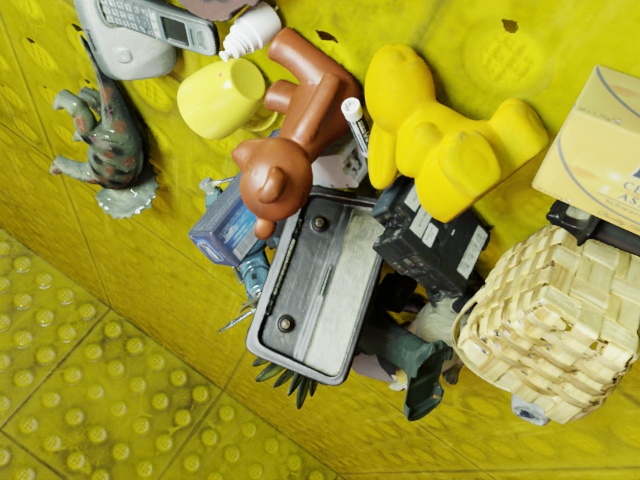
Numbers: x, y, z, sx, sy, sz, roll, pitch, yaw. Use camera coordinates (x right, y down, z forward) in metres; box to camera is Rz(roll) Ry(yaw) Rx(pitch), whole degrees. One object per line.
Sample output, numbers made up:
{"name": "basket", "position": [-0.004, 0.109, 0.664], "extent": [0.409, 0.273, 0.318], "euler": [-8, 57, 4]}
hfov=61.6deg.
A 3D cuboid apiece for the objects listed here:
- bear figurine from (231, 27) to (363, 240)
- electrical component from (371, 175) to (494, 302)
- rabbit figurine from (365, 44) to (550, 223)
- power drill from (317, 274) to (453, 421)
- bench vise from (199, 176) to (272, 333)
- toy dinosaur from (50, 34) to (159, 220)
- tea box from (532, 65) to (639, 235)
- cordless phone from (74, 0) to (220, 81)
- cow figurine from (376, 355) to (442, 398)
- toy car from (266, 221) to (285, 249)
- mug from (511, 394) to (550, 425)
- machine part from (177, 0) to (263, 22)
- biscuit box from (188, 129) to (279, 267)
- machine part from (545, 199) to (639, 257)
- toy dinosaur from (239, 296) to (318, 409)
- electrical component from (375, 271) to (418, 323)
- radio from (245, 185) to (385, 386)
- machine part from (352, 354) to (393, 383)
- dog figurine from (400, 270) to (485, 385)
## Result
{"name": "bear figurine", "position": [-0.042, -0.109, 0.575], "extent": [0.132, 0.196, 0.120], "euler": [33, 156, 9]}
{"name": "electrical component", "position": [0.125, -0.012, 0.622], "extent": [0.134, 0.115, 0.058], "euler": [43, 148, -13]}
{"name": "rabbit figurine", "position": [0.108, -0.109, 0.526], "extent": [0.173, 0.122, 0.162], "euler": [51, 162, 3]}
{"name": "power drill", "position": [0.077, 0.156, 0.750], "extent": [0.208, 0.086, 0.231], "euler": [36, 126, 46]}
{"name": "bench vise", "position": [-0.133, 0.008, 0.889], "extent": [0.129, 0.224, 0.240], "euler": [-18, 127, 9]}
{"name": "toy dinosaur", "position": [-0.367, -0.165, 0.963], "extent": [0.192, 0.131, 0.405], "euler": [28, 150, -11]}
{"name": "tea box", "position": [0.275, -0.056, 0.431], "extent": [0.170, 0.068, 0.098], "euler": [28, 152, 18]}
{"name": "cordless phone", "position": [-0.196, -0.247, 0.665], "extent": [0.184, 0.089, 0.146], "euler": [25, 151, 13]}
{"name": "cow figurine", "position": [0.137, 0.201, 0.866], "extent": [0.098, 0.068, 0.167], "euler": [30, -175, -7]}
{"name": "toy car", "position": [-0.002, -0.002, 0.803], "extent": [0.103, 0.109, 0.162], "euler": [32, 168, -34]}
{"name": "mug", "position": [0.308, 0.193, 0.740], "extent": [0.081, 0.107, 0.109], "euler": [20, 151, 26]}
{"name": "machine part", "position": [-0.106, -0.299, 0.505], "extent": [0.179, 0.056, 0.179], "euler": [27, 150, 17]}
{"name": "biscuit box", "position": [-0.080, -0.059, 0.688], "extent": [0.063, 0.202, 0.059], "euler": [3, 139, 48]}
{"name": "machine part", "position": [0.279, -0.010, 0.482], "extent": [0.139, 0.084, 0.039], "euler": [28, 143, 16]}
{"name": "toy dinosaur", "position": [-0.022, 0.164, 0.892], "extent": [0.105, 0.198, 0.470], "euler": [20, 154, 27]}
{"name": "electrical component", "position": [0.115, 0.080, 0.802], "extent": [0.045, 0.102, 0.078], "euler": [39, 162, -18]}
{"name": "radio", "position": [0.003, 0.051, 0.668], "extent": [0.131, 0.229, 0.073], "euler": [17, 168, 10]}
{"name": "machine part", "position": [0.141, 0.235, 1.032], "extent": [0.243, 0.079, 0.079], "euler": [0, 135, 51]}
{"name": "dog figurine", "position": [0.198, 0.111, 0.777], "extent": [0.121, 0.172, 0.190], "euler": [41, 123, 18]}
